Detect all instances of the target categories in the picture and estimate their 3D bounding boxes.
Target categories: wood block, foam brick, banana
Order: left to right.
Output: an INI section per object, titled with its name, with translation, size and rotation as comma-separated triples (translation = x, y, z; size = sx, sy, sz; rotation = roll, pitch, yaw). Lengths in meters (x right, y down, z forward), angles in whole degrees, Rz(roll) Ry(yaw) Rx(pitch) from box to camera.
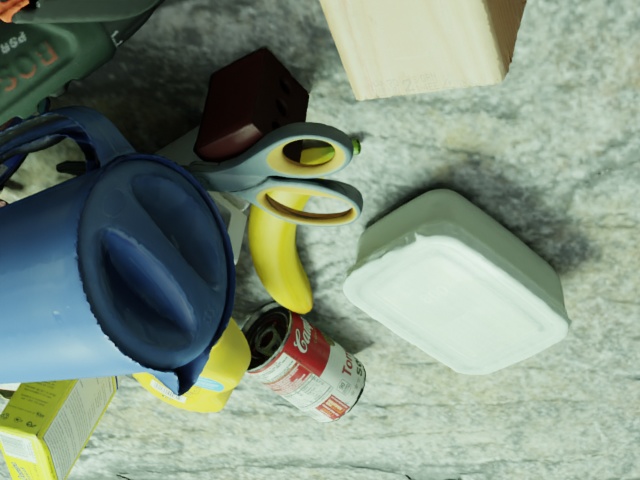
[foam brick]
translation = -0.045, -0.080, 0.720
size = 0.051, 0.078, 0.053
rotation = -23, 132, 30
[banana]
translation = -0.023, -0.006, 0.830
size = 0.069, 0.037, 0.198
rotation = 13, 139, -4
[wood block]
translation = 0.038, -0.186, 0.552
size = 0.090, 0.090, 0.206
rotation = -4, 131, 25

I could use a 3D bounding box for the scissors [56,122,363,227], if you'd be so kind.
[scissors]
translation = -0.065, -0.052, 0.682
size = 0.201, 0.016, 0.096
rotation = 14, 139, -8

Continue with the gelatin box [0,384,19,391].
[gelatin box]
translation = -0.259, 0.101, 0.963
size = 0.089, 0.073, 0.030
rotation = 4, 139, 5

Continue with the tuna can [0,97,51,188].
[tuna can]
translation = -0.227, -0.075, 0.750
size = 0.033, 0.086, 0.086
rotation = 35, 133, -30

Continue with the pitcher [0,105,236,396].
[pitcher]
translation = -0.188, 0.022, 0.698
size = 0.243, 0.149, 0.144
rotation = -12, 147, 35

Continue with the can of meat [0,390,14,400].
[can of meat]
translation = -0.339, 0.109, 1.001
size = 0.084, 0.057, 0.102
rotation = -9, 135, 23

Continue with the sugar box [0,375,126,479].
[sugar box]
translation = -0.203, 0.114, 0.889
size = 0.048, 0.176, 0.093
rotation = 14, 139, 10

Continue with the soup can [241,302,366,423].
[soup can]
translation = -0.017, 0.109, 0.935
size = 0.069, 0.068, 0.102
rotation = -27, 128, 34

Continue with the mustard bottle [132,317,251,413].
[mustard bottle]
translation = -0.104, 0.087, 0.847
size = 0.096, 0.058, 0.192
rotation = 30, 158, -1

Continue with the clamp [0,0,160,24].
[clamp]
translation = -0.082, -0.176, 0.584
size = 0.210, 0.036, 0.164
rotation = -39, 131, -1

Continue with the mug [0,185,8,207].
[mug]
translation = -0.289, -0.024, 0.821
size = 0.117, 0.081, 0.093
rotation = 27, 136, -19
